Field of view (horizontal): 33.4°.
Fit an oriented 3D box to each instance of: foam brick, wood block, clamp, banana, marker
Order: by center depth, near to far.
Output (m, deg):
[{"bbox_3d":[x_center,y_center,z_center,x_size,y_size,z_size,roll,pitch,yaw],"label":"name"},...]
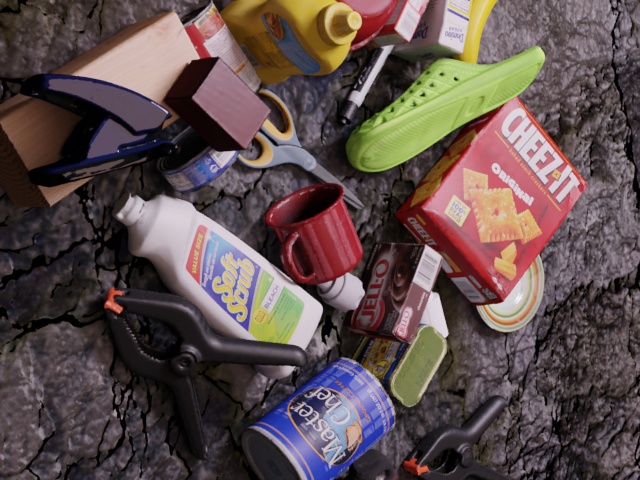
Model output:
[{"bbox_3d":[-0.095,-0.127,1.006,0.078,0.053,0.051,44,67,-32],"label":"foam brick"},{"bbox_3d":[-0.213,-0.124,1.008,0.205,0.090,0.091,-40,114,-29],"label":"wood block"},{"bbox_3d":[-0.140,0.127,1.084,0.209,0.036,0.165,34,103,-19],"label":"clamp"},{"bbox_3d":[0.052,-0.184,1.243,0.020,0.020,0.121,39,70,-31],"label":"marker"},{"bbox_3d":[0.207,-0.292,1.345,0.069,0.037,0.197,42,69,-50],"label":"banana"},{"bbox_3d":[0.180,0.277,1.345,0.171,0.039,0.120,-18,97,-31],"label":"clamp"}]

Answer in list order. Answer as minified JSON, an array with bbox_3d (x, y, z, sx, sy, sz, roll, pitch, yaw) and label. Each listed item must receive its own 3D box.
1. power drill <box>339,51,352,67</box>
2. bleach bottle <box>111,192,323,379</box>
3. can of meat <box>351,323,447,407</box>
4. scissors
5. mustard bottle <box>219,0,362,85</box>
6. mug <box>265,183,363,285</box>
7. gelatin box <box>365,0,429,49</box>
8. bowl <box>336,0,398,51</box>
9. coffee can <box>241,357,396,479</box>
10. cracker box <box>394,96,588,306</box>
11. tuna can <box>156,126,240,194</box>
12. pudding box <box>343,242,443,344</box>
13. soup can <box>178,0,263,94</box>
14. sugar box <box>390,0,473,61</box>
[{"bbox_3d":[-0.012,-0.304,1.171,0.187,0.057,0.184,26,77,-36],"label":"power drill"},{"bbox_3d":[-0.114,0.040,1.105,0.250,0.068,0.102,39,70,-28],"label":"bleach bottle"},{"bbox_3d":[0.089,0.141,1.243,0.057,0.084,0.102,43,67,-29],"label":"can of meat"},{"bbox_3d":[-0.031,-0.078,1.189,0.096,0.016,0.201,-48,118,-23],"label":"scissors"},{"bbox_3d":[-0.024,-0.208,1.079,0.058,0.192,0.096,-51,119,-23],"label":"mustard bottle"},{"bbox_3d":[-0.008,0.001,1.159,0.117,0.093,0.081,-55,129,-50],"label":"mug"},{"bbox_3d":[0.088,-0.267,1.233,0.030,0.073,0.089,35,71,-33],"label":"gelatin box"},{"bbox_3d":[0.034,-0.282,1.136,0.161,0.055,0.162,-6,100,-35],"label":"bowl"},{"bbox_3d":[-0.001,0.209,1.168,0.140,0.103,0.103,-35,111,-30],"label":"coffee can"},{"bbox_3d":[0.217,-0.050,1.323,0.164,0.072,0.213,48,66,-16],"label":"cracker box"},{"bbox_3d":[-0.122,-0.087,1.079,0.086,0.086,0.033,-52,121,-23],"label":"tuna can"},{"bbox_3d":[0.084,0.060,1.233,0.039,0.090,0.113,34,72,-34],"label":"pudding box"},{"bbox_3d":[-0.112,-0.185,1.093,0.068,0.069,0.102,-46,117,-26],"label":"soup can"},{"bbox_3d":[0.141,-0.302,1.258,0.048,0.094,0.176,13,85,-35],"label":"sugar box"}]
